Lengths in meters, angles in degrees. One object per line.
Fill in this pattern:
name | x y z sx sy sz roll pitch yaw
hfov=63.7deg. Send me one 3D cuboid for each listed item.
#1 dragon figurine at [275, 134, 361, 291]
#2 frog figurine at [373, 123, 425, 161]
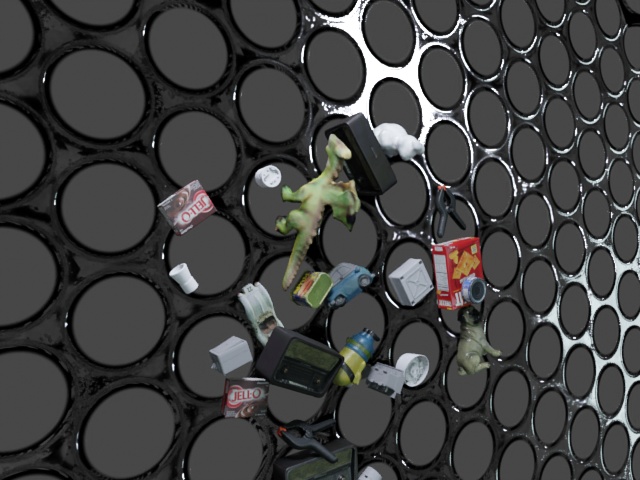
dragon figurine | 0.004 -0.067 1.322 0.122 0.242 0.413 12 80 -37
frog figurine | 0.228 -0.291 1.515 0.137 0.159 0.123 12 82 -32
